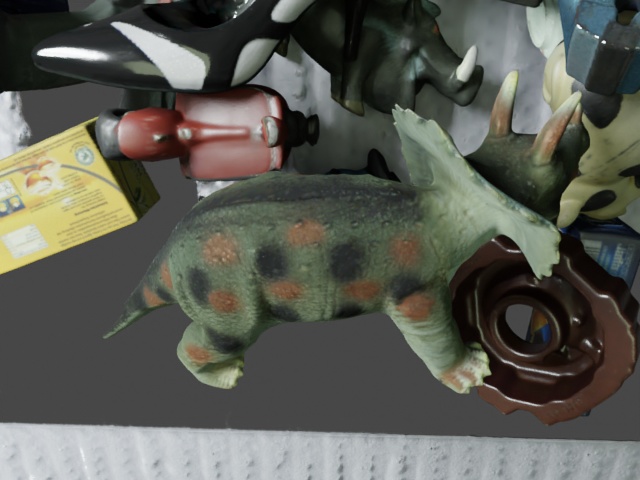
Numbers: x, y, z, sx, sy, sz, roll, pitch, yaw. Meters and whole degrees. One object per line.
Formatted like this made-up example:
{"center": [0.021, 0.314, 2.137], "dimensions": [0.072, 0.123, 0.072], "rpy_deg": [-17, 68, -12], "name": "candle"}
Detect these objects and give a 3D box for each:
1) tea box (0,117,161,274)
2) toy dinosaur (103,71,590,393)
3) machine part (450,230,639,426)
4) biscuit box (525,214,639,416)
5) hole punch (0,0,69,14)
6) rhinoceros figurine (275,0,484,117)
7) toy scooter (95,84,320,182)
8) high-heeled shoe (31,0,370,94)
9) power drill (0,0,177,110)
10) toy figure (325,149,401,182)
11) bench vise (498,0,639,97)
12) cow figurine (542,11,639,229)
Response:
{"center": [-0.254, -0.042, 0.507], "dimensions": [0.170, 0.068, 0.098], "rpy_deg": [-18, 112, 10], "name": "tea box"}
{"center": [-0.011, 0.009, 0.361], "dimensions": [0.405, 0.131, 0.191], "rpy_deg": [-9, 129, 9], "name": "toy dinosaur"}
{"center": [0.191, 0.075, 0.487], "dimensions": [0.180, 0.056, 0.179], "rpy_deg": [16, 115, 37], "name": "machine part"}
{"center": [0.249, 0.073, 0.528], "dimensions": [0.059, 0.063, 0.202], "rpy_deg": [5, 113, 2], "name": "biscuit box"}
{"center": [-0.257, -0.215, 0.403], "dimensions": [0.116, 0.142, 0.092], "rpy_deg": [42, 106, -1], "name": "hole punch"}
{"center": [0.042, -0.160, 0.441], "dimensions": [0.190, 0.073, 0.112], "rpy_deg": [29, 101, -7], "name": "rhinoceros figurine"}
{"center": [-0.059, -0.082, 0.407], "dimensions": [0.135, 0.184, 0.075], "rpy_deg": [4, 104, 31], "name": "toy scooter"}
{"center": [-0.057, -0.177, 0.337], "dimensions": [0.249, 0.086, 0.145], "rpy_deg": [-12, 124, -21], "name": "high-heeled shoe"}
{"center": [-0.157, -0.172, 0.389], "dimensions": [0.086, 0.207, 0.231], "rpy_deg": [34, 125, 24], "name": "power drill"}
{"center": [-0.004, -0.004, 0.496], "dimensions": [0.180, 0.089, 0.082], "rpy_deg": [-36, 102, 20], "name": "toy figure"}
{"center": [0.179, -0.217, 0.306], "dimensions": [0.224, 0.128, 0.240], "rpy_deg": [25, 92, 33], "name": "bench vise"}
{"center": [0.218, -0.079, 0.420], "dimensions": [0.127, 0.085, 0.194], "rpy_deg": [-14, 143, 22], "name": "cow figurine"}
